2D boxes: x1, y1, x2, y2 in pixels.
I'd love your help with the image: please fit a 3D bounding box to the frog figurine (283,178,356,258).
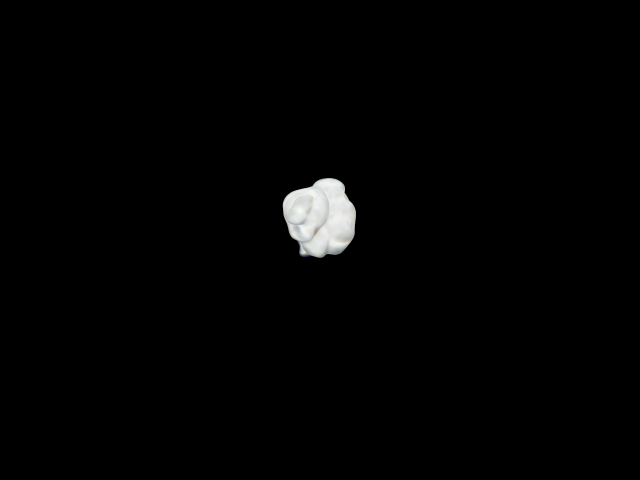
[{"bbox_3d":[0.003,-0.043,0.850,0.123,0.139,0.157,21,-16,7],"label":"frog figurine"}]
